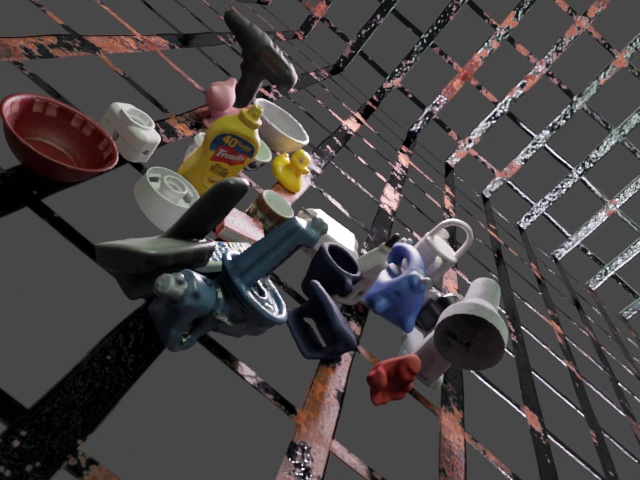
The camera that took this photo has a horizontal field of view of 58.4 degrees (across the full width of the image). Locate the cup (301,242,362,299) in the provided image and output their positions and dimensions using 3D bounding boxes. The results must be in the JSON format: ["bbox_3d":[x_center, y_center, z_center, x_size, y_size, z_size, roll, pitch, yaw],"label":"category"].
[{"bbox_3d":[0.015,0.074,0.995,0.092,0.095,0.117,27,27,-31],"label":"cup"}]

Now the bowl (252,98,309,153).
[{"bbox_3d":[-0.113,-0.269,1.418,0.168,0.074,0.167,34,24,-17],"label":"bowl"}]

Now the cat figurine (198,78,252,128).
[{"bbox_3d":[-0.208,-0.299,1.266,0.128,0.117,0.067,19,32,-43],"label":"cat figurine"}]

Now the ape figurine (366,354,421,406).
[{"bbox_3d":[0.123,0.217,0.917,0.078,0.092,0.076,34,24,-18],"label":"ape figurine"}]

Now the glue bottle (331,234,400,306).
[{"bbox_3d":[0.087,0.051,1.048,0.078,0.173,0.037,18,33,-44],"label":"glue bottle"}]

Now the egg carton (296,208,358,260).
[{"bbox_3d":[0.010,0.004,1.141,0.150,0.069,0.107,36,24,-15],"label":"egg carton"}]

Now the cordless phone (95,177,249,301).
[{"bbox_3d":[-0.181,-0.018,0.730,0.094,0.185,0.148,47,24,13],"label":"cordless phone"}]

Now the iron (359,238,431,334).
[{"bbox_3d":[0.157,0.065,1.174,0.119,0.141,0.258,33,24,-19],"label":"iron"}]

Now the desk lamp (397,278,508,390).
[{"bbox_3d":[0.242,0.168,1.036,0.118,0.213,0.203,41,23,-2],"label":"desk lamp"}]

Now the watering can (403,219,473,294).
[{"bbox_3d":[0.279,0.024,1.370,0.101,0.194,0.172,30,25,-25],"label":"watering can"}]

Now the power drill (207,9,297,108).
[{"bbox_3d":[-0.180,-0.408,1.385,0.230,0.208,0.075,28,27,-30],"label":"power drill"}]

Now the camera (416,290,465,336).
[{"bbox_3d":[0.294,0.175,1.250,0.137,0.100,0.143,10,38,-51],"label":"camera"}]

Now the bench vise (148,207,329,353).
[{"bbox_3d":[-0.090,0.053,0.705,0.121,0.219,0.208,47,24,13],"label":"bench vise"}]

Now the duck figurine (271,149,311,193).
[{"bbox_3d":[-0.060,-0.172,1.317,0.078,0.086,0.104,15,35,-47],"label":"duck figurine"}]

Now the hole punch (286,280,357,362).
[{"bbox_3d":[0.012,0.126,0.901,0.101,0.091,0.108,16,34,-46],"label":"hole punch"}]
